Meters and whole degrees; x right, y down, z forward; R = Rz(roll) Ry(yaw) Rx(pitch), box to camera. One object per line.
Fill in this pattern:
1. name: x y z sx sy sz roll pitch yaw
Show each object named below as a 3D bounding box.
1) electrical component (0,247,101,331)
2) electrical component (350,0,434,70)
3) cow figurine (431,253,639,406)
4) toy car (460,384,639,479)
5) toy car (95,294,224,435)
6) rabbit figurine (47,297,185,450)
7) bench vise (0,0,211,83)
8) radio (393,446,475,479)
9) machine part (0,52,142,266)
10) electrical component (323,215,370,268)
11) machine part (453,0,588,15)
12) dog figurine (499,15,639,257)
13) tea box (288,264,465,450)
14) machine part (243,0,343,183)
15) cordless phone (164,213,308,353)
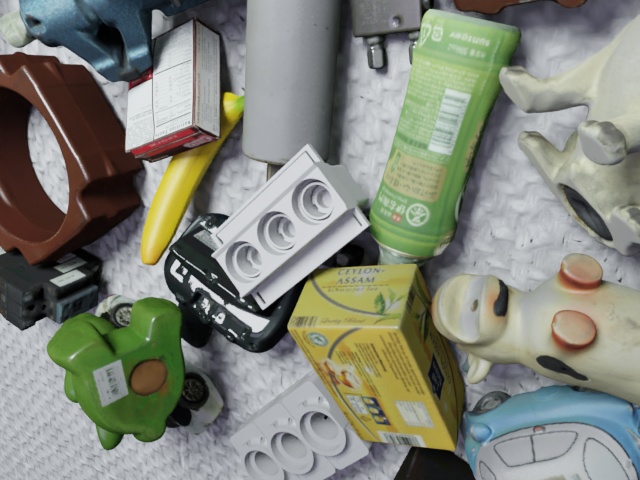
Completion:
1. electrical component: -0.340 0.049 0.655 0.134 0.115 0.058 26 120 20
2. electrical component: 0.056 -0.182 0.418 0.063 0.021 0.093 3 112 27
3. cow figurine: 0.180 0.069 0.396 0.195 0.085 0.127 14 151 10
4. toy car: 0.189 0.182 0.431 0.162 0.103 0.109 -27 95 34
5. toy car: -0.200 0.150 0.653 0.202 0.056 0.073 46 128 8
6. rabbit figurine: -0.212 0.130 0.567 0.170 0.121 0.158 9 122 48
7. bench vise: -0.172 -0.234 0.393 0.224 0.240 0.129 -9 65 10
8. radio: 0.159 0.308 0.506 0.230 0.073 0.131 32 119 15
9. machine part: -0.312 -0.089 0.610 0.201 0.087 0.201 -28 93 34
10. electrical component: -0.002 -0.003 0.499 0.102 0.045 0.078 28 120 17
11. machine part: 0.112 -0.216 0.308 0.179 0.056 0.179 22 151 13
12. dog figurine: 0.232 -0.093 0.327 0.190 0.172 0.121 -36 54 7
13. tea box: 0.055 0.102 0.457 0.098 0.068 0.169 -4 130 28
14. machine part: -0.023 -0.151 0.440 0.079 0.079 0.243 14 113 23
15. cordless phone: -0.102 0.077 0.573 0.147 0.089 0.184 34 131 13
